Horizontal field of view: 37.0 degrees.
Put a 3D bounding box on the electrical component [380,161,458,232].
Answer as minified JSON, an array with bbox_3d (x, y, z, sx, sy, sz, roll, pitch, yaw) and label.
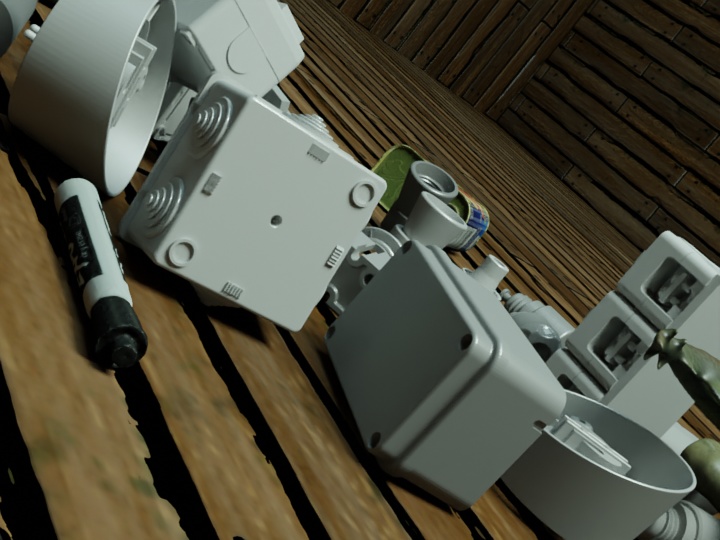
[{"bbox_3d":[0.045,-0.050,0.875,0.044,0.065,0.044,23,33,-16],"label":"electrical component"}]

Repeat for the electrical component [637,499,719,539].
[{"bbox_3d":[0.182,0.152,0.623,0.078,0.040,0.040,31,15,-28],"label":"electrical component"}]

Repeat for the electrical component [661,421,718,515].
[{"bbox_3d":[0.230,0.136,0.799,0.077,0.043,0.079,35,13,-14],"label":"electrical component"}]

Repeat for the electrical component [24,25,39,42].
[{"bbox_3d":[-0.152,-0.111,0.604,0.079,0.043,0.077,35,14,-18],"label":"electrical component"}]

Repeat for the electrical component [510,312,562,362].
[{"bbox_3d":[0.122,0.051,0.795,0.043,0.043,0.062,34,13,-18],"label":"electrical component"}]

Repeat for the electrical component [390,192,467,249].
[{"bbox_3d":[0.048,-0.025,0.824,0.045,0.055,0.045,36,14,-10],"label":"electrical component"}]

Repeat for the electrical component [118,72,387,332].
[{"bbox_3d":[-0.047,-0.029,0.493,0.100,0.099,0.048,30,3,-34],"label":"electrical component"}]

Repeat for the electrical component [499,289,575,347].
[{"bbox_3d":[0.142,0.044,0.874,0.078,0.040,0.040,47,15,31],"label":"electrical component"}]

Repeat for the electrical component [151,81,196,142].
[{"bbox_3d":[-0.111,-0.120,0.701,0.061,0.061,0.096,43,14,19],"label":"electrical component"}]

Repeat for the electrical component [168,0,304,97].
[{"bbox_3d":[-0.084,-0.139,0.601,0.096,0.061,0.061,32,-20,43],"label":"electrical component"}]

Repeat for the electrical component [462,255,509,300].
[{"bbox_3d":[0.076,0.018,0.738,0.043,0.062,0.043,36,13,-10],"label":"electrical component"}]

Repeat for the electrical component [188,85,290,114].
[{"bbox_3d":[-0.073,-0.073,0.636,0.064,0.081,0.042,5,29,-27],"label":"electrical component"}]

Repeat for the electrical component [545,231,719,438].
[{"bbox_3d":[0.185,0.056,0.710,0.089,0.150,0.061,24,20,-46],"label":"electrical component"}]

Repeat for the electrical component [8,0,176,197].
[{"bbox_3d":[-0.122,-0.094,0.519,0.064,0.099,0.099,31,14,-5],"label":"electrical component"}]

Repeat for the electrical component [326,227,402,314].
[{"bbox_3d":[0.000,0.000,0.637,0.066,0.048,0.055,42,21,13],"label":"electrical component"}]

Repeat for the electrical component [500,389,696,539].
[{"bbox_3d":[0.118,0.101,0.568,0.099,0.064,0.099,36,13,-10],"label":"electrical component"}]

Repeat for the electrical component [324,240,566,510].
[{"bbox_3d":[0.035,0.045,0.507,0.057,0.078,0.113,35,13,-27],"label":"electrical component"}]
